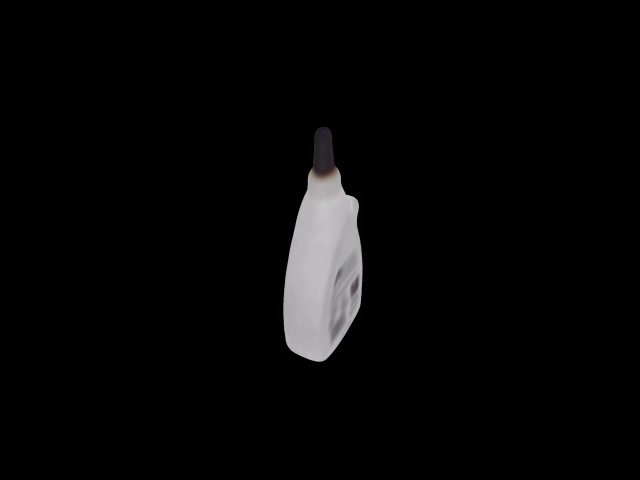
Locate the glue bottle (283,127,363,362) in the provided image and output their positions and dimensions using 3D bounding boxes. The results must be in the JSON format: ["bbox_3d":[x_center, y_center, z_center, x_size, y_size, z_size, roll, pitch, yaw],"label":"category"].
[{"bbox_3d":[0.004,0.001,0.400,0.037,0.173,0.078,17,40,22],"label":"glue bottle"}]
